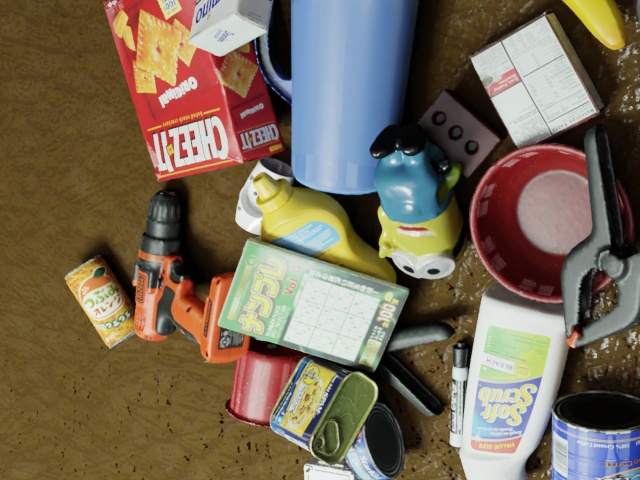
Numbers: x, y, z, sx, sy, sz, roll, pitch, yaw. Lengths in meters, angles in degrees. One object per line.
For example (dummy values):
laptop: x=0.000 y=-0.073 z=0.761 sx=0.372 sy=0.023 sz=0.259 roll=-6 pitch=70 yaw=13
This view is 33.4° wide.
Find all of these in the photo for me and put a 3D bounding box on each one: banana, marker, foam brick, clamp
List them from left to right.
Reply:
clamp: x=0.070 y=0.132 z=1.189 sx=0.172 sy=0.039 sz=0.120 roll=10 pitch=114 yaw=28
marker: x=0.153 y=0.168 z=1.170 sx=0.020 sy=0.020 sz=0.121 roll=6 pitch=107 yaw=23
foam brick: x=0.141 y=-0.109 z=1.076 sx=0.078 sy=0.051 sz=0.053 roll=42 pitch=107 yaw=9
banana: x=0.210 y=-0.248 z=1.008 sx=0.198 sy=0.037 sz=0.069 roll=30 pitch=88 yaw=14
clamp: x=0.272 y=0.008 z=0.984 sx=0.165 sy=0.036 sz=0.210 roll=48 pitch=132 yaw=27

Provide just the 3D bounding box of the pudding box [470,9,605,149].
pudding box: x=0.211 y=-0.154 z=1.043 sx=0.090 sy=0.039 sz=0.113 roll=-28 pitch=94 yaw=27

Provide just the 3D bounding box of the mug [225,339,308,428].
mug: x=-0.047 y=0.161 z=1.229 sx=0.117 sy=0.093 sz=0.081 roll=6 pitch=104 yaw=-9

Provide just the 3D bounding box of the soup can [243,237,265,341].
soup can: x=-0.058 y=0.054 z=1.209 sx=0.069 sy=0.068 sz=0.102 roll=14 pitch=109 yaw=21

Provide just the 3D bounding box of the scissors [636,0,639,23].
scissors: x=0.333 y=-0.158 z=0.998 sx=0.096 sy=0.016 sz=0.202 roll=14 pitch=110 yaw=23

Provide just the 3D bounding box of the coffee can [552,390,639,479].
coffee can: x=0.286 y=0.236 z=1.080 sx=0.103 sy=0.102 sz=0.140 roll=4 pitch=106 yaw=24

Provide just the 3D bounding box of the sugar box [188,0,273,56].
sugar box: x=-0.077 y=-0.277 z=1.045 sx=0.094 sy=0.048 sz=0.176 roll=-13 pitch=61 yaw=54

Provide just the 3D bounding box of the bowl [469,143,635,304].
bowl: x=0.233 y=-0.021 z=1.059 sx=0.162 sy=0.055 sz=0.162 roll=7 pitch=107 yaw=23

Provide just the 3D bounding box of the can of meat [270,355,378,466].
can of meat: x=0.001 y=0.183 z=1.167 sx=0.084 sy=0.057 sz=0.102 roll=17 pitch=73 yaw=50

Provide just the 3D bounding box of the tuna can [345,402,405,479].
tuna can: x=0.059 y=0.227 z=1.192 sx=0.034 sy=0.086 sz=0.086 roll=-20 pitch=95 yaw=29

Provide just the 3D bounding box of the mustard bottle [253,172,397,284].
mustard bottle: x=-0.007 y=0.001 z=1.132 sx=0.096 sy=0.058 sz=0.191 roll=-25 pitch=121 yaw=28

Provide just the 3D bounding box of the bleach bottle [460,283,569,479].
bleach bottle: x=0.205 y=0.175 z=1.125 sx=0.103 sy=0.068 sz=0.251 roll=13 pitch=112 yaw=22

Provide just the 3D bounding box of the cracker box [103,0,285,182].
cracker box: x=-0.140 y=-0.180 z=1.150 sx=0.164 sy=0.071 sz=0.214 roll=-7 pitch=102 yaw=49

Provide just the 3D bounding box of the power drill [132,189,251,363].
power drill: x=-0.147 y=0.048 z=1.219 sx=0.188 sy=0.057 sz=0.184 roll=23 pitch=112 yaw=48

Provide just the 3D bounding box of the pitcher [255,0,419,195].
pitcher: x=0.020 y=-0.176 z=1.077 sx=0.149 sy=0.144 sz=0.243 roll=38 pitch=129 yaw=57
